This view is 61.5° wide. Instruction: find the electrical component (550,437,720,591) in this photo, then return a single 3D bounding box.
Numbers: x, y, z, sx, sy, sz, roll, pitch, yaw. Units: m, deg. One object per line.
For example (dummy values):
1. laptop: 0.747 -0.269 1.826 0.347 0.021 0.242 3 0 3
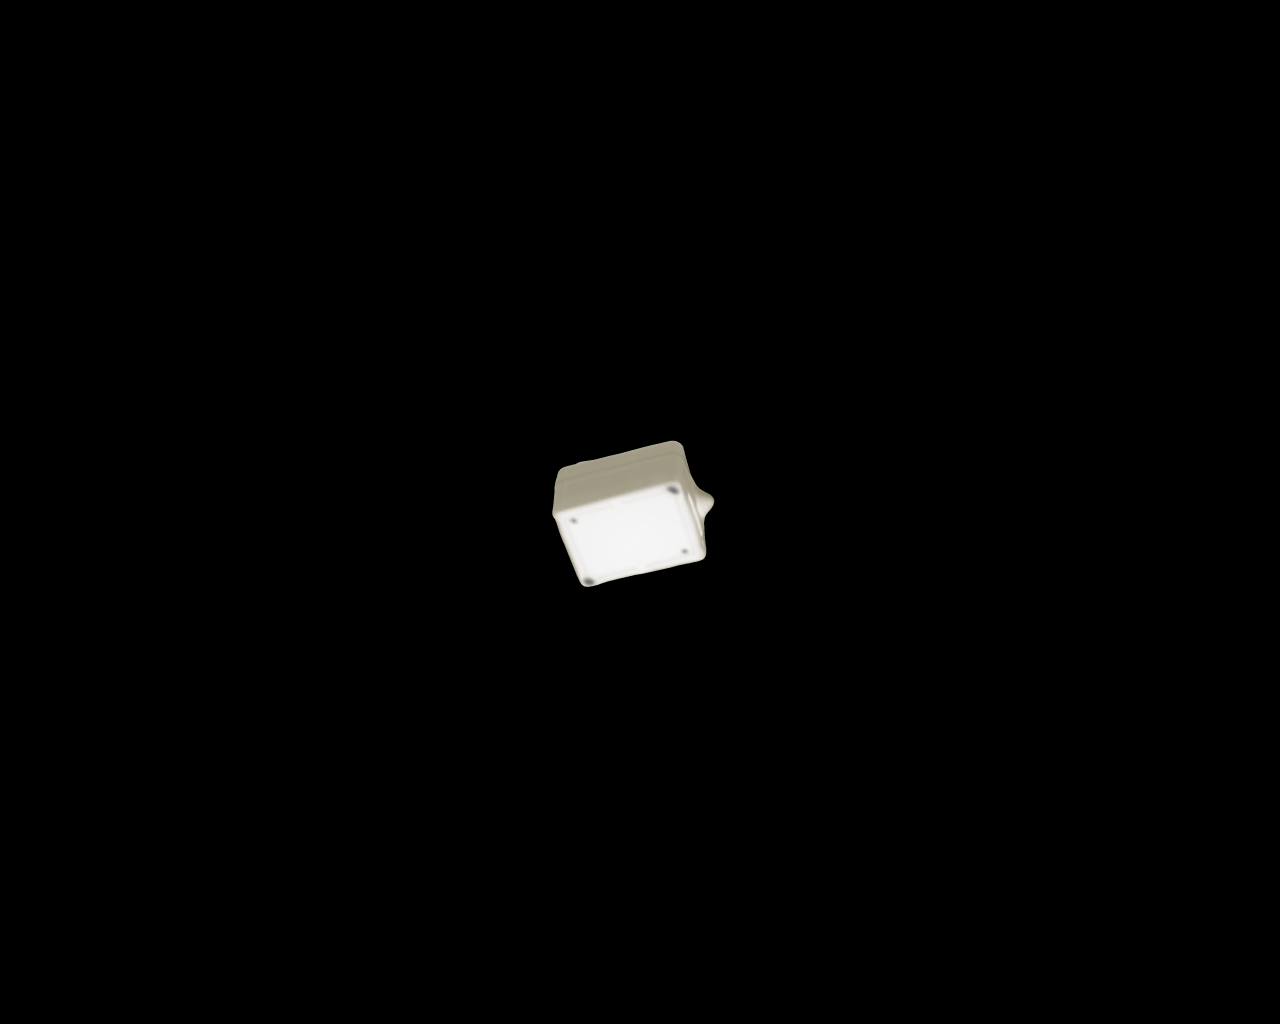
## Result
1. electrical component: 0.001 -0.003 0.650 0.096 0.061 0.061 -14 33 9
